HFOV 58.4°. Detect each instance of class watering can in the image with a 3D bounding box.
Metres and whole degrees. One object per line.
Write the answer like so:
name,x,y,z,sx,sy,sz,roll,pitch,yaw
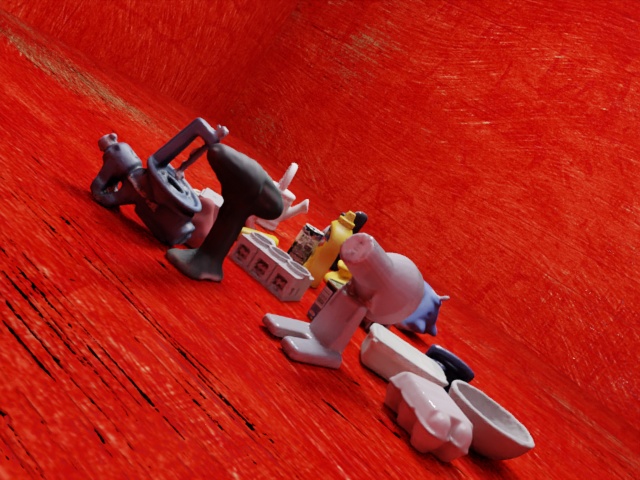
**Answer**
watering can,-0.112,-0.127,1.605,0.173,0.194,0.100,29,10,-30

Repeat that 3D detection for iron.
iron,0.222,0.145,1.540,0.257,0.141,0.119,40,10,35

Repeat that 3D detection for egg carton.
egg carton,0.166,0.270,0.882,0.107,0.069,0.150,30,10,-28

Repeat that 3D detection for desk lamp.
desk lamp,0.052,0.097,0.921,0.204,0.213,0.117,24,13,-50

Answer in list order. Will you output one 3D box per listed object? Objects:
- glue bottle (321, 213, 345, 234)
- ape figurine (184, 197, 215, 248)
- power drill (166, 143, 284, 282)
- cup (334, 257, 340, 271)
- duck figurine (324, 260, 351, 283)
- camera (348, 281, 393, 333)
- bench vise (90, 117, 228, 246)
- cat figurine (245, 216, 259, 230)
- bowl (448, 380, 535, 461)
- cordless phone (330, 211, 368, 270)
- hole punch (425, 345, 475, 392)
glue bottle,0.013,0.005,1.420,0.037,0.173,0.078,30,9,-25
ape figurine,-0.222,-0.037,1.039,0.076,0.092,0.078,40,10,34
power drill,-0.152,-0.039,0.921,0.075,0.208,0.230,38,9,22
cup,0.085,0.075,1.572,0.092,0.095,0.117,31,9,-22
duck figurine,0.069,0.093,1.437,0.104,0.086,0.078,41,11,37
camera,0.118,0.142,1.304,0.136,0.101,0.143,36,9,9
bench vise,-0.263,-0.125,0.943,0.208,0.219,0.121,32,9,-17
cat figurine,-0.164,-0.087,1.449,0.128,0.117,0.067,30,9,-26
bowl,0.279,0.324,0.990,0.167,0.074,0.167,33,8,-5
cordless phone,0.046,-0.017,1.628,0.148,0.185,0.093,25,13,-49
hole punch,0.251,0.264,1.162,0.108,0.091,0.101,36,9,13
